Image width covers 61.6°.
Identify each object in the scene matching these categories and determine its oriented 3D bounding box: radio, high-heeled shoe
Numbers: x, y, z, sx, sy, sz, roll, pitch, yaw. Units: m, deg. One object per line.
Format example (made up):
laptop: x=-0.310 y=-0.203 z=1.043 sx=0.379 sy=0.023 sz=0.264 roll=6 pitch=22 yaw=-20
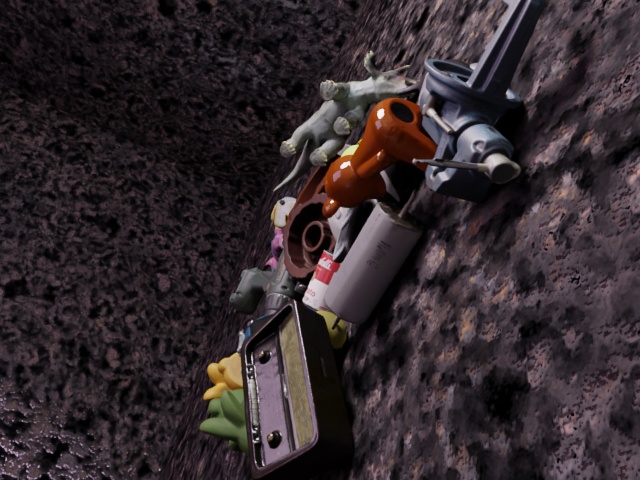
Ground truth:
radio: x=-0.041 y=0.209 z=0.744 sx=0.131 sy=0.073 sz=0.230 roll=-40 pitch=37 yaw=23
high-heeled shoe: x=0.165 y=-0.149 z=0.826 sx=0.145 sy=0.086 sz=0.248 roll=4 pitch=88 yaw=45

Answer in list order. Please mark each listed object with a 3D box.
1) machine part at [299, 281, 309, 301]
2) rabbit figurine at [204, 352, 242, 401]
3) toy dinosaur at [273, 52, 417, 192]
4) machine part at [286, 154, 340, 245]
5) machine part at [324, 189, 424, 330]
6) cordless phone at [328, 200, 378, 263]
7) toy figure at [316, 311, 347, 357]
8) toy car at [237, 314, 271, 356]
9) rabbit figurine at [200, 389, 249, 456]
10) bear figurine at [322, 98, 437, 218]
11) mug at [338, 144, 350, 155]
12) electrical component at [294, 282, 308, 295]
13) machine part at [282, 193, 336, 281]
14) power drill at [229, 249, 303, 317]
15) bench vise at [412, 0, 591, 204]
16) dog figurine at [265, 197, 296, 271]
machine part: x=-0.027 y=0.120 z=1.146 sx=0.084 sy=0.039 sz=0.139 roll=-41 pitch=26 yaw=52
rabbit figurine: x=-0.167 y=0.321 z=1.163 sx=0.173 sy=0.162 sz=0.122 roll=100 pitch=170 yaw=-52
toy dinosaur: x=0.038 y=-0.256 z=1.167 sx=0.405 sy=0.131 sz=0.192 roll=-35 pitch=1 yaw=45
machine part: x=0.008 y=-0.089 z=1.232 sx=0.201 sy=0.087 sz=0.201 roll=-54 pitch=15 yaw=22
machine part: x=0.075 y=0.034 z=0.769 sx=0.243 sy=0.079 sz=0.079 roll=-60 pitch=13 yaw=23
cordless phone: x=0.048 y=-0.015 z=0.897 sx=0.146 sy=0.089 sz=0.184 roll=-52 pitch=11 yaw=50
toy figure: x=-0.019 y=0.199 z=0.859 sx=0.180 sy=0.082 sz=0.089 roll=-60 pitch=30 yaw=-7
toy car: x=-0.068 y=0.194 z=1.003 sx=0.109 sy=0.162 sz=0.102 roll=-99 pitch=-10 yaw=-57
rabbit figurine: x=-0.126 y=0.328 z=0.967 sx=0.121 sy=0.159 sz=0.170 roll=-58 pitch=25 yaw=-11
bear figurine: x=0.089 y=-0.103 z=0.779 sx=0.195 sy=0.132 sz=0.120 roll=122 pitch=169 yaw=-45
mug: x=0.043 y=-0.191 z=1.348 sx=0.109 sy=0.081 sz=0.107 roll=-110 pitch=38 yaw=-77
electrical component: x=-0.017 y=0.106 z=1.064 sx=0.094 sy=0.063 sz=0.021 roll=68 pitch=-133 yaw=-79
machine part: x=-0.002 y=-0.003 z=1.067 sx=0.179 sy=0.056 sz=0.179 roll=-19 pitch=64 yaw=43
power drill: x=-0.117 y=0.116 z=1.175 sx=0.207 sy=0.086 sz=0.232 roll=-24 pitch=39 yaw=55
bench vise: x=0.182 y=-0.170 z=0.593 sx=0.224 sy=0.129 sz=0.240 roll=-83 pitch=13 yaw=-59
dog figurine: x=-0.086 y=0.010 z=1.418 sx=0.219 sy=0.108 sz=0.191 roll=126 pitch=139 yaw=-61
